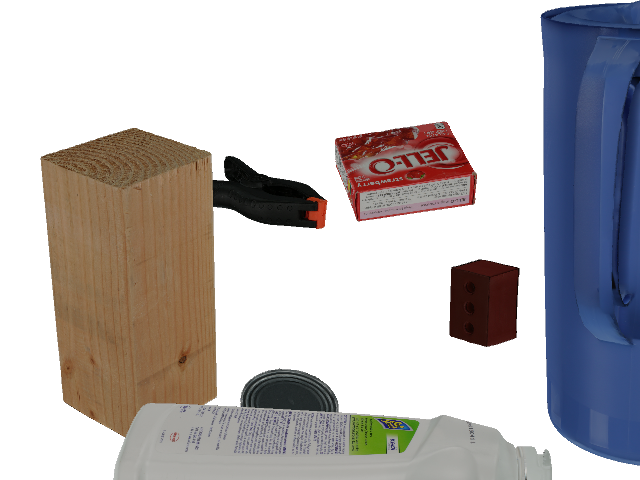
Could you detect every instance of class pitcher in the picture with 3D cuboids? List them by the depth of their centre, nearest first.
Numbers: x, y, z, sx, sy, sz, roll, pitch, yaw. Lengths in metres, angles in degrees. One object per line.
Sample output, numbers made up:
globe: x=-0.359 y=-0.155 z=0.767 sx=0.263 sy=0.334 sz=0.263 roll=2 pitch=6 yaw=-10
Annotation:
pitcher: x=0.176 y=-0.004 z=0.569 sx=0.149 sy=0.243 sz=0.145 roll=-5 pitch=17 yaw=-12

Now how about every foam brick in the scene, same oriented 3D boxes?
foam brick: x=0.170 y=0.064 z=1.108 sx=0.051 sy=0.078 sz=0.053 roll=-14 pitch=19 yaw=-42

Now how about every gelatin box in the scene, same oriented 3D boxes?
gelatin box: x=0.060 y=-0.051 z=0.773 sx=0.089 sy=0.030 sz=0.073 roll=-9 pitch=38 yaw=-6

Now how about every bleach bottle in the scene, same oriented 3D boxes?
bleach bottle: x=0.011 y=0.141 z=0.637 sx=0.251 sy=0.068 sz=0.102 roll=1 pitch=18 yaw=3

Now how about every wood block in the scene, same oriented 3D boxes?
wood block: x=-0.139 y=0.032 z=0.801 sx=0.090 sy=0.206 sz=0.090 roll=20 pitch=31 yaw=35

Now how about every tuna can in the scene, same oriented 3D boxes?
tuna can: x=-0.029 y=0.153 z=0.933 sx=0.086 sy=0.034 sz=0.086 roll=7 pitch=35 yaw=-5

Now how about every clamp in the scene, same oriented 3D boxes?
clamp: x=-0.074 y=-0.044 z=1.036 sx=0.172 sy=0.039 sz=0.120 roll=19 pitch=32 yaw=40
